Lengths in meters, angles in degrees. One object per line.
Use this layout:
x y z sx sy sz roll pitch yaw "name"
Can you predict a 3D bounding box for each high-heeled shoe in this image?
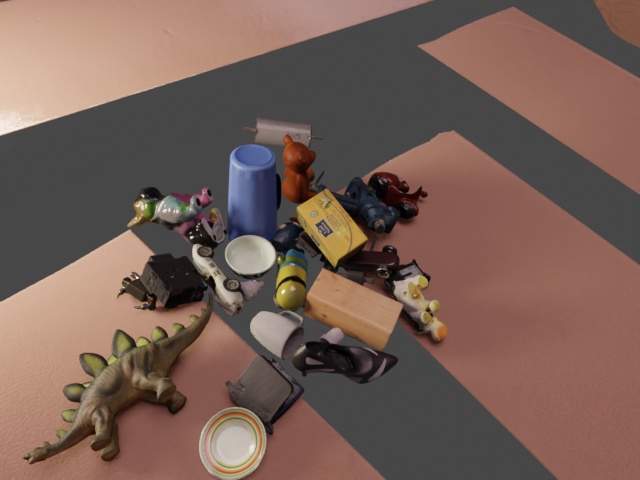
0.060 0.242 1.139 0.249 0.145 0.086 -7 52 -14 "high-heeled shoe"

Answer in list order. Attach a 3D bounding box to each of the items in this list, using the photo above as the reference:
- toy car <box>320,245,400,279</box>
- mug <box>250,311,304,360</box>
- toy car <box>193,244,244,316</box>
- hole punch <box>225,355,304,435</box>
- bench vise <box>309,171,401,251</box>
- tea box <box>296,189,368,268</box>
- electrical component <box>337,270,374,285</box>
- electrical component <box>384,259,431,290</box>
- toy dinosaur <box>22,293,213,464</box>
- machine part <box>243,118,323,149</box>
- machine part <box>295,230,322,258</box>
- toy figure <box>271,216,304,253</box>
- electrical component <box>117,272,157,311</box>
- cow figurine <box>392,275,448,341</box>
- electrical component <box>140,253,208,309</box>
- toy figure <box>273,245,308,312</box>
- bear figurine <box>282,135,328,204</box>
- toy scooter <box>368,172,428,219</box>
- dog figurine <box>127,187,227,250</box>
0.101 0.053 1.357 0.202 0.053 0.089 3 48 19 "toy car"
-0.094 0.195 1.196 0.107 0.080 0.109 24 54 22 "mug"
-0.245 0.090 1.260 0.056 0.073 0.202 -28 59 -31 "toy car"
-0.108 0.308 1.100 0.142 0.092 0.116 41 93 19 "hole punch"
0.086 -0.094 1.440 0.240 0.128 0.224 17 38 -20 "bench vise"
0.027 -0.029 1.325 0.098 0.068 0.170 -35 76 -18 "tea box"
0.085 0.109 1.316 0.094 0.063 0.021 8 15 10 "electrical component"
0.212 0.103 1.353 0.119 0.047 0.075 -25 58 -28 "electrical component"
-0.363 0.266 1.070 0.199 0.105 0.471 37 48 24 "toy dinosaur"
-0.112 -0.324 1.643 0.243 0.079 0.079 7 49 -5 "machine part"
-0.003 -0.004 1.385 0.084 0.039 0.139 39 36 15 "machine part"
-0.067 -0.029 1.406 0.058 0.064 0.154 19 46 30 "toy figure"
-0.412 0.118 1.229 0.102 0.045 0.078 27 21 9 "electrical component"
0.231 0.167 1.271 0.068 0.098 0.167 -32 98 -33 "cow figurine"
-0.340 0.088 1.231 0.134 0.058 0.115 45 29 23 "electrical component"
-0.068 0.088 1.285 0.082 0.089 0.180 5 48 1 "toy figure"
-0.045 -0.195 1.465 0.132 0.195 0.120 -21 53 -27 "bear figurine"
0.234 -0.139 1.550 0.135 0.075 0.184 -25 58 -35 "toy scooter"
-0.365 -0.050 1.345 0.219 0.191 0.108 -9 26 19 "dog figurine"
